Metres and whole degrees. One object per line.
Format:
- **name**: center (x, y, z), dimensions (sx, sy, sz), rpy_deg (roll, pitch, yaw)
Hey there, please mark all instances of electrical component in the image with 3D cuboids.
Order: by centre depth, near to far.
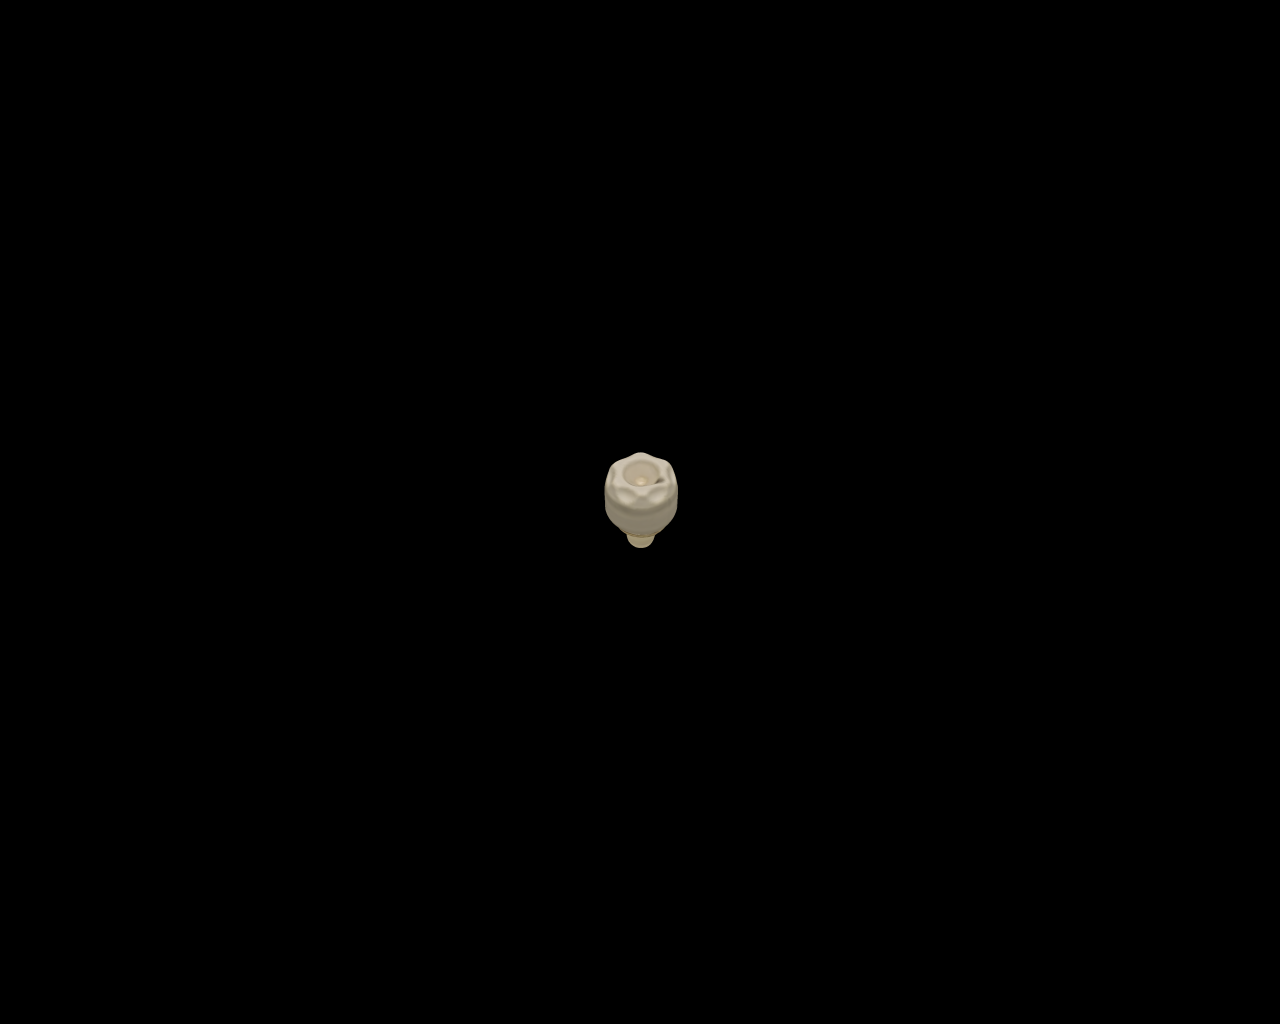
- **electrical component**: center (0.001, -0.003, 0.650), dimensions (0.043, 0.043, 0.062), rpy_deg (0, -44, 0)
